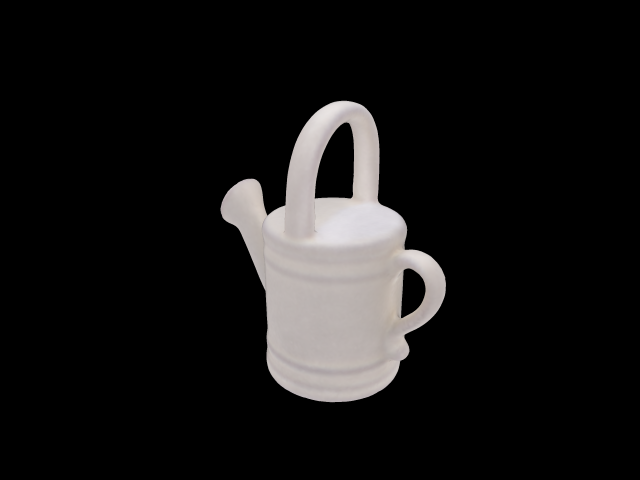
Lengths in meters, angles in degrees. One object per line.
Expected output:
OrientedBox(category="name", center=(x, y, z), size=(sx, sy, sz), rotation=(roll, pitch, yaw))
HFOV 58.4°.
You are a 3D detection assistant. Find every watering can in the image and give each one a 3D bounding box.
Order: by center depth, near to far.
OrientedBox(category="watering can", center=(0.002, 0.002, 0.398), size=(0.172, 0.194, 0.101), rotation=(6, 23, 14))
